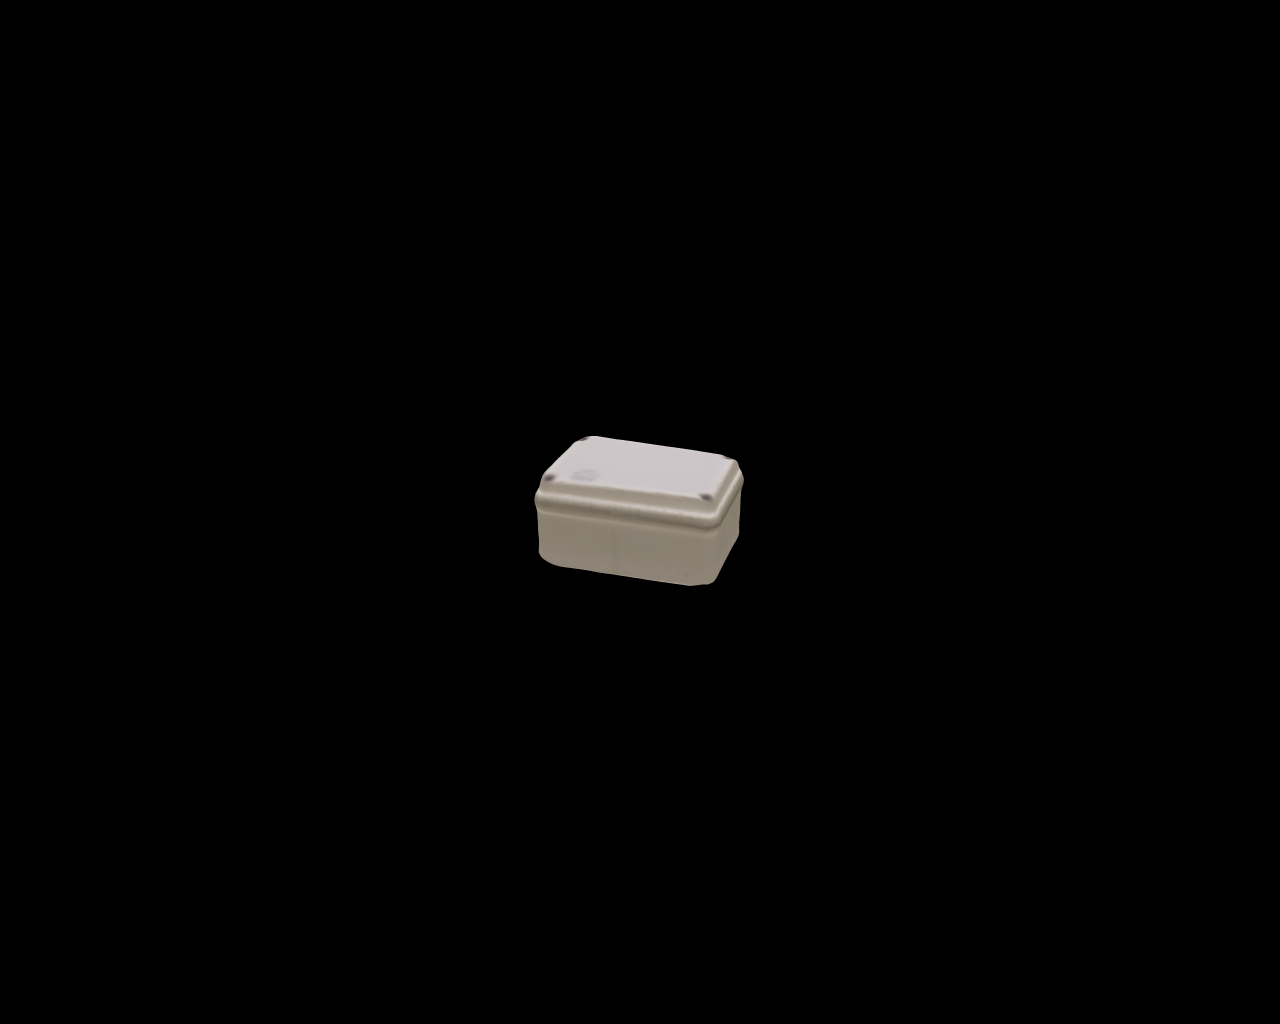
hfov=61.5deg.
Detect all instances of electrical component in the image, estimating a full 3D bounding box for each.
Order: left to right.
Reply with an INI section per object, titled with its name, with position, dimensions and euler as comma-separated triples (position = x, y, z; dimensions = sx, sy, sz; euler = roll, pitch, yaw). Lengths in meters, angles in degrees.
[electrical component]
position = 0.001, -0.003, 0.650
dimensions = 0.113, 0.057, 0.078
euler = 8, 28, 16
